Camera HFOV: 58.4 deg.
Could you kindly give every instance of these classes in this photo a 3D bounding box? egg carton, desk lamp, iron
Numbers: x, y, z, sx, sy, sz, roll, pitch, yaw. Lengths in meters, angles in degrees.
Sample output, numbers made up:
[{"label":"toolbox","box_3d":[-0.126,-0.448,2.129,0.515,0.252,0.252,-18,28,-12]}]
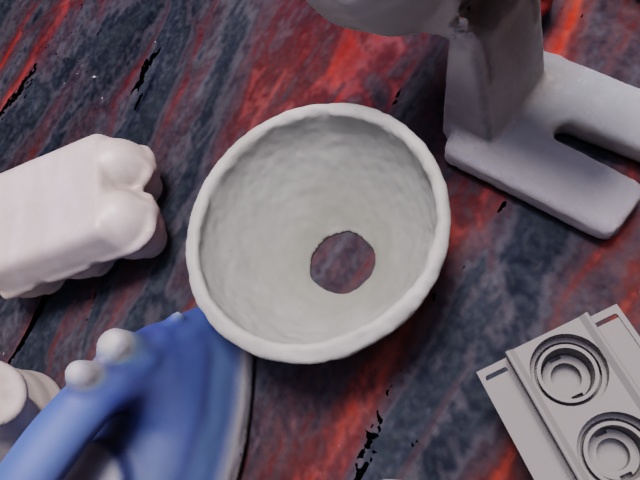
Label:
[{"label":"egg carton","box_3d":[-0.193,-0.018,0.450,0.150,0.070,0.107,-20,63,12]},{"label":"desk lamp","box_3d":[0.098,-0.124,0.305,0.202,0.214,0.118,34,83,28]},{"label":"iron","box_3d":[-0.128,0.133,0.324,0.118,0.142,0.258,17,76,25]}]

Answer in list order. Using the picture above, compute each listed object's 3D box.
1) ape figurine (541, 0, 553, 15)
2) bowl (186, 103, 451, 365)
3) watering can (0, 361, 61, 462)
[{"label":"ape figurine","box_3d":[0.126,-0.191,0.392,0.077,0.092,0.076,38,85,28]},{"label":"bowl","box_3d":[0.003,0.001,0.368,0.167,0.075,0.167,-7,67,17]},{"label":"watering can","box_3d":[-0.253,0.112,0.349,0.173,0.194,0.100,-37,61,3]}]
